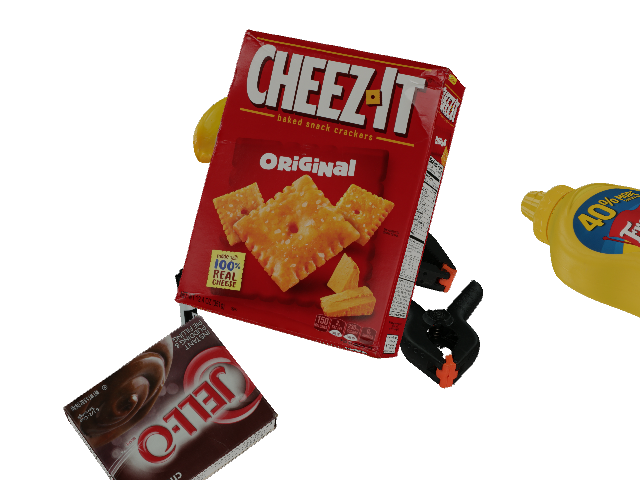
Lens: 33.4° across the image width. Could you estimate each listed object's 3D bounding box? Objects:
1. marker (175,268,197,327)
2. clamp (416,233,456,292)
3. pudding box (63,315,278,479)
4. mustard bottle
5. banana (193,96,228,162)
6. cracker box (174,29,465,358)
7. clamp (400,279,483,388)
[{"bbox_3d":[-0.136,0.088,1.112,0.020,0.121,0.020,-4,16,1],"label":"marker"},{"bbox_3d":[0.061,-0.003,1.248,0.210,0.036,0.164,38,43,26],"label":"clamp"},{"bbox_3d":[-0.098,0.119,0.712,0.113,0.090,0.039,-35,-20,-16],"label":"pudding box"},{"bbox_3d":[0.202,0.008,0.662,0.096,0.058,0.192,-28,37,-29],"label":"mustard bottle"},{"bbox_3d":[-0.064,-0.115,1.022,0.070,0.037,0.197,42,34,23],"label":"banana"},{"bbox_3d":[0.000,-0.035,0.796,0.164,0.214,0.072,14,-1,18],"label":"cracker box"},{"bbox_3d":[0.125,0.085,1.077,0.120,0.039,0.171,-7,33,-9],"label":"clamp"}]
